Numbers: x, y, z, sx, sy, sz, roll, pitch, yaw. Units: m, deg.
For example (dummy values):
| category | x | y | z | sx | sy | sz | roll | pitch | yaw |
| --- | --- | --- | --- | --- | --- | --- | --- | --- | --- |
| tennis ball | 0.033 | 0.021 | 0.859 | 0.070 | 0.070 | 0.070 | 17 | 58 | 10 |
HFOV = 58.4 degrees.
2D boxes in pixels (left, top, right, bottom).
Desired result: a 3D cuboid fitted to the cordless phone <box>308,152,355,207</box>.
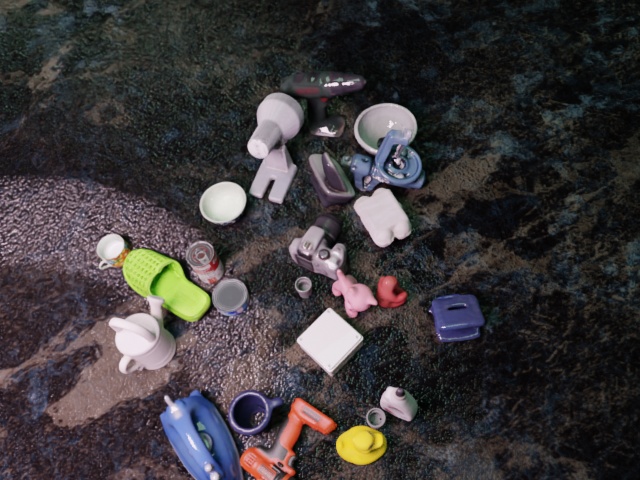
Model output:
| category | x | y | z | sx | sy | sz | roll | pitch | yaw |
| --- | --- | --- | --- | --- | --- | --- | --- | --- | --- |
| cordless phone | 0.021 | -0.182 | 1.439 | 0.094 | 0.185 | 0.147 | -26 | 62 | -7 |

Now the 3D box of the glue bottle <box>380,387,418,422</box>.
| category | x | y | z | sx | sy | sz | roll | pitch | yaw |
| --- | --- | --- | --- | --- | --- | --- | --- | --- | --- |
| glue bottle | 0.160 | 0.324 | 1.160 | 0.078 | 0.173 | 0.037 | 18 | 66 | 16 |

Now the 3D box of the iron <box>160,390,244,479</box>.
| category | x | y | z | sx | sy | sz | roll | pitch | yaw |
| --- | --- | --- | --- | --- | --- | --- | --- | --- | --- |
| iron | -0.239 | 0.426 | 1.170 | 0.119 | 0.141 | 0.257 | -35 | 64 | -12 |

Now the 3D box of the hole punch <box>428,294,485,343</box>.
| category | x | y | z | sx | sy | sz | roll | pitch | yaw |
| --- | --- | --- | --- | --- | --- | --- | --- | --- | --- |
| hole punch | 0.303 | 0.166 | 1.274 | 0.108 | 0.091 | 0.101 | -8 | 61 | 2 |

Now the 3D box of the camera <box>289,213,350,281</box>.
| category | x | y | z | sx | sy | sz | roll | pitch | yaw |
| --- | --- | --- | --- | --- | --- | --- | --- | --- | --- |
| camera | 0.013 | 0.005 | 1.388 | 0.143 | 0.101 | 0.137 | 23 | 67 | 18 |

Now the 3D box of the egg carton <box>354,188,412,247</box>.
| category | x | y | z | sx | sy | sz | roll | pitch | yaw |
| --- | --- | --- | --- | --- | --- | --- | --- | --- | --- |
| egg carton | 0.157 | -0.057 | 1.422 | 0.107 | 0.069 | 0.150 | -26 | 62 | -7 |

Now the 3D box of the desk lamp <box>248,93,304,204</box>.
| category | x | y | z | sx | sy | sz | roll | pitch | yaw |
| --- | --- | --- | --- | --- | --- | --- | --- | --- | --- |
| desk lamp | -0.117 | -0.238 | 1.468 | 0.117 | 0.214 | 0.203 | 14 | 65 | 14 |

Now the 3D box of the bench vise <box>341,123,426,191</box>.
| category | x | y | z | sx | sy | sz | roll | pitch | yaw |
| --- | --- | --- | --- | --- | --- | --- | --- | --- | --- |
| bench vise | 0.158 | -0.193 | 1.409 | 0.207 | 0.220 | 0.121 | -11 | 61 | 1 |

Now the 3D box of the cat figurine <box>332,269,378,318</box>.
| category | x | y | z | sx | sy | sz | roll | pitch | yaw |
| --- | --- | --- | --- | --- | --- | --- | --- | --- | --- |
| cat figurine | 0.077 | 0.120 | 1.310 | 0.067 | 0.118 | 0.127 | -32 | 63 | -10 |

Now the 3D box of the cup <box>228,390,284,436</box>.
| category | x | y | z | sx | sy | sz | roll | pitch | yaw |
| --- | --- | --- | --- | --- | --- | --- | --- | --- | --- |
| cup | -0.128 | 0.369 | 1.215 | 0.118 | 0.095 | 0.091 | -21 | 62 | -5 |

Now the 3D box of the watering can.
| category | x | y | z | sx | sy | sz | roll | pitch | yaw |
| --- | --- | --- | --- | --- | --- | --- | --- | --- | --- |
| watering can | -0.399 | 0.208 | 1.275 | 0.101 | 0.194 | 0.173 | -4 | 62 | 5 |

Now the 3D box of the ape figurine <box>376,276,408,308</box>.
| category | x | y | z | sx | sy | sz | roll | pitch | yaw |
| --- | --- | --- | --- | --- | --- | --- | --- | --- | --- |
| ape figurine | 0.162 | 0.113 | 1.319 | 0.076 | 0.092 | 0.077 | -26 | 62 | -7 |

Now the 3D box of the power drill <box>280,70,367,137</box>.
| category | x | y | z | sx | sy | sz | roll | pitch | yaw |
| --- | --- | --- | --- | --- | --- | --- | --- | --- | --- |
| power drill | 0.015 | -0.370 | 1.526 | 0.229 | 0.209 | 0.075 | 8 | 63 | 11 |

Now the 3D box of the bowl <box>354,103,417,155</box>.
| category | x | y | z | sx | sy | sz | roll | pitch | yaw |
| --- | --- | --- | --- | --- | --- | --- | --- | --- | --- |
| bowl | 0.176 | -0.282 | 1.537 | 0.167 | 0.075 | 0.167 | -3 | 62 | 5 |

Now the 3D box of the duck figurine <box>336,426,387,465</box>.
| category | x | y | z | sx | sy | sz | roll | pitch | yaw |
| --- | --- | --- | --- | --- | --- | --- | --- | --- | --- |
| duck figurine | 0.084 | 0.415 | 1.170 | 0.104 | 0.086 | 0.077 | -6 | 62 | 4 |
